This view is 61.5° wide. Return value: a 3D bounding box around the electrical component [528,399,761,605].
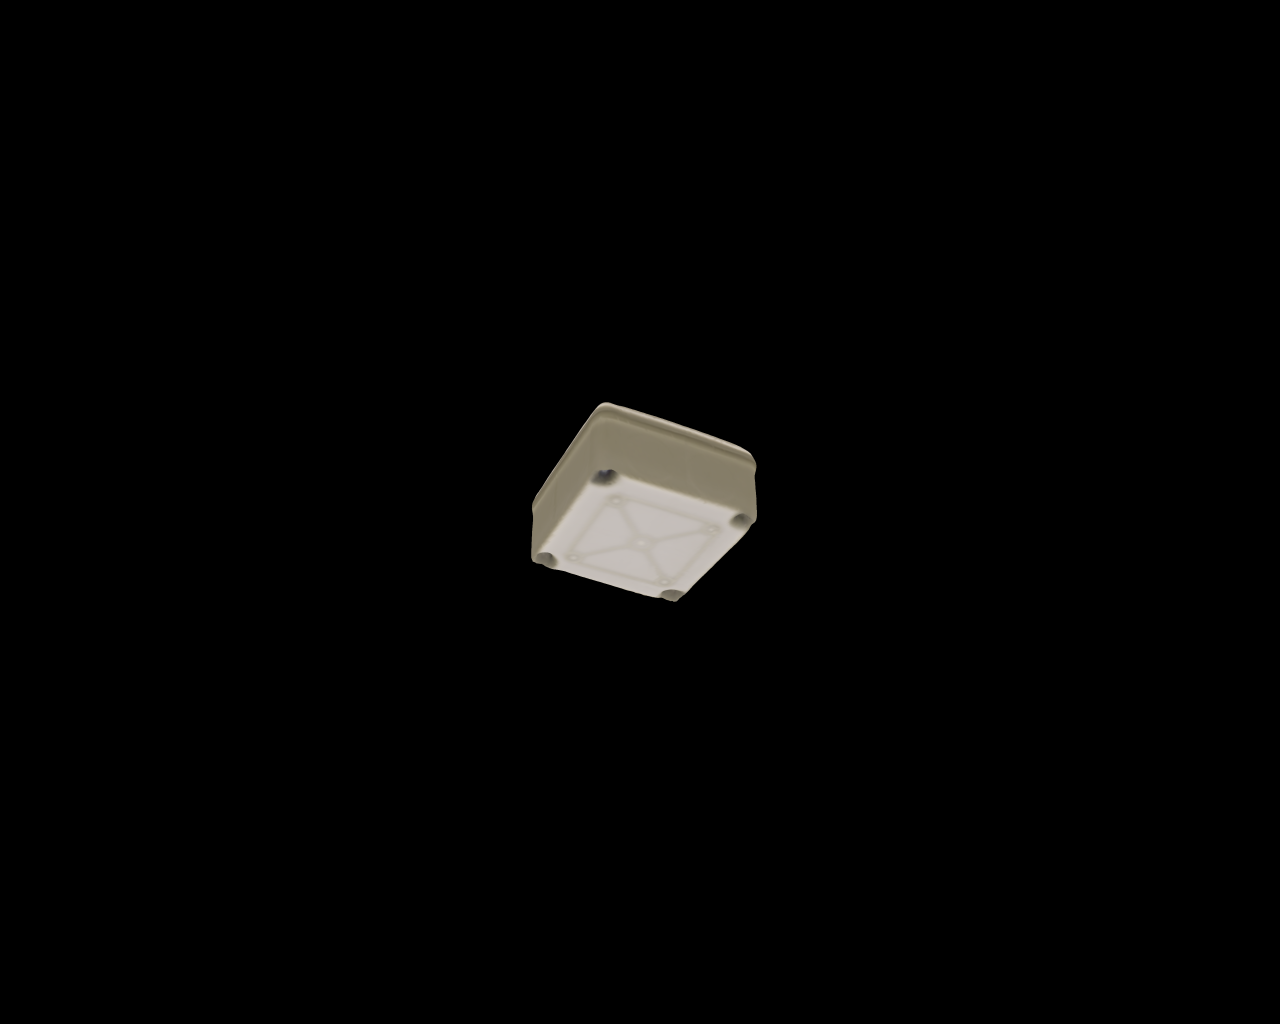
[{"bbox_3d":[0.001,-0.003,0.650,0.109,0.056,0.108,17,-41,-21],"label":"electrical component"}]
